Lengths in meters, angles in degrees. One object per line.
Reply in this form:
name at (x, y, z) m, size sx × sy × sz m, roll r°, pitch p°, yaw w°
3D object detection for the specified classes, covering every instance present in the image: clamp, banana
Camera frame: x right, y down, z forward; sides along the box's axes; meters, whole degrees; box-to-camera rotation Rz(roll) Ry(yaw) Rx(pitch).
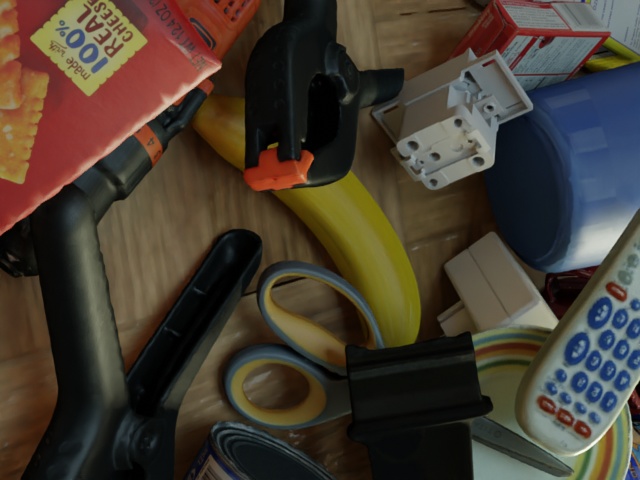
clamp at (0.004, -0.077, 0.531) m, size 0.120 × 0.039 × 0.171 m, roll 49°, pitch 42°, yaw -37°
clamp at (-0.085, 0.080, 0.481) m, size 0.164 × 0.036 × 0.210 m, roll 1°, pitch 101°, yaw -64°
banana at (0.005, -0.007, 0.561) m, size 0.197 × 0.037 × 0.069 m, roll 56°, pitch 37°, yaw -20°

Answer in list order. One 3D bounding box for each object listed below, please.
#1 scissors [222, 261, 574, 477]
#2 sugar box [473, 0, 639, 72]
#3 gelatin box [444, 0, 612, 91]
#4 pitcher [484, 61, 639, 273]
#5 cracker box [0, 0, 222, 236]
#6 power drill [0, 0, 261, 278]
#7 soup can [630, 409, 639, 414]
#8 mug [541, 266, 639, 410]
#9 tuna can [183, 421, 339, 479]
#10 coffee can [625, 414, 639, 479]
scissors at (0.034, 0.093, 0.557) m, size 0.201 × 0.016 × 0.096 m, roll 43°, pitch 98°, yaw -15°
sugar box at (0.174, -0.170, 0.700) m, size 0.176 × 0.048 × 0.093 m, roll 19°, pitch 76°, yaw -35°
gelatin box at (0.118, -0.109, 0.638) m, size 0.089 × 0.073 × 0.030 m, roll -7°, pitch 59°, yaw -37°
pitcher at (0.225, -0.057, 0.664) m, size 0.242 × 0.149 × 0.145 m, roll -13°, pitch 58°, yaw -16°
cracker box at (-0.167, -0.064, 0.357) m, size 0.213 × 0.072 × 0.164 m, roll -38°, pitch 115°, yaw -6°
power drill at (-0.128, -0.102, 0.448) m, size 0.187 × 0.057 × 0.184 m, roll 47°, pitch 63°, yaw -32°
soup can at (0.262, 0.151, 0.740) m, size 0.068 × 0.102 × 0.068 m, roll -1°, pitch 91°, yaw -39°
mug at (0.184, 0.057, 0.687) m, size 0.117 × 0.082 × 0.093 m, roll 52°, pitch 60°, yaw -28°
tuna can at (-0.023, 0.125, 0.514) m, size 0.086 × 0.086 × 0.034 m, roll 26°, pitch 97°, yaw -37°
coffee can at (0.180, 0.163, 0.672) m, size 0.140 × 0.103 × 0.103 m, roll 4°, pitch 88°, yaw -39°
